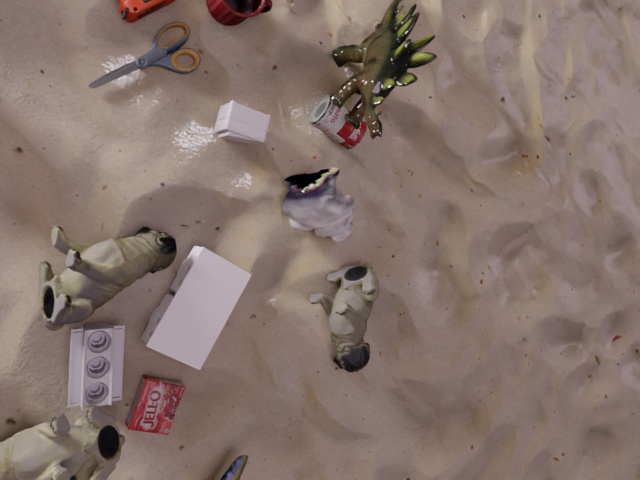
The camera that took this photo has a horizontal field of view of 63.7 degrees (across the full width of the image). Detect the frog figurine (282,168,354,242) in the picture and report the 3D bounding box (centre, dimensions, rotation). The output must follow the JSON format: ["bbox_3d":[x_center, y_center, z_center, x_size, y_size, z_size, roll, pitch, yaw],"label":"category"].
[{"bbox_3d":[0.003,-0.051,1.017,0.137,0.125,0.157,-20,115,5],"label":"frog figurine"}]

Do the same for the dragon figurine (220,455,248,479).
[{"bbox_3d":[-0.239,0.600,0.917,0.415,0.123,0.238,-39,128,-22],"label":"dragon figurine"}]
